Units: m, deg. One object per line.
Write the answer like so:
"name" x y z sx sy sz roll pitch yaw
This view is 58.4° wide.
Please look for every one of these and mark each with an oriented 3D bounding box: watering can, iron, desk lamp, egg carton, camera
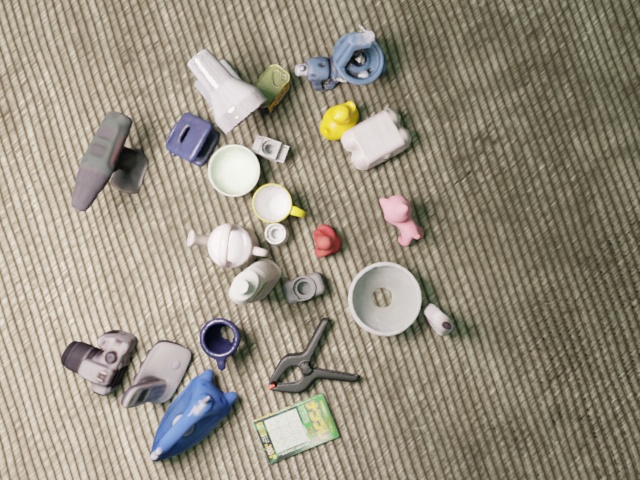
"watering can" -0.206 0.014 1.274 0.173 0.194 0.101 -11 87 2
"iron" -0.310 0.422 1.288 0.118 0.141 0.258 42 90 3
"desk lamp" -0.211 -0.329 1.277 0.118 0.213 0.203 -40 87 0
"egg carton" 0.132 -0.233 1.335 0.150 0.069 0.107 -30 87 0
"camera" -0.517 0.272 1.320 0.137 0.101 0.143 22 89 3

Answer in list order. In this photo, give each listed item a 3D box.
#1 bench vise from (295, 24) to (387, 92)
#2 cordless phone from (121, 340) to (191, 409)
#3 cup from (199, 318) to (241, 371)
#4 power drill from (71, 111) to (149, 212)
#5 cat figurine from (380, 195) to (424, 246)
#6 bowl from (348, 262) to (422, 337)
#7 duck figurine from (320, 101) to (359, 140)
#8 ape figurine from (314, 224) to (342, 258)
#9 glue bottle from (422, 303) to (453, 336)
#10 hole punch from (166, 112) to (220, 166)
"bench vise" 0.054 -0.391 1.268 0.207 0.220 0.121 -28 87 1
"cordless phone" -0.368 0.301 1.272 0.094 0.185 0.148 24 89 3
"cup" -0.220 0.235 1.315 0.091 0.095 0.118 -5 88 2
"power drill" -0.464 -0.164 1.281 0.075 0.208 0.230 17 88 3
"cat figurine" 0.189 -0.051 1.302 0.067 0.118 0.128 -34 87 0
"bowl" 0.147 0.134 1.318 0.167 0.075 0.167 0 88 2
"duck figurine" 0.045 -0.283 1.331 0.104 0.086 0.077 -42 87 0
"ape figurine" 0.012 0.005 1.319 0.076 0.092 0.078 28 89 3
"glue bottle" 0.267 0.181 1.264 0.037 0.173 0.078 -40 87 0
"hole punch" -0.304 -0.236 1.338 0.101 0.091 0.109 28 89 3
